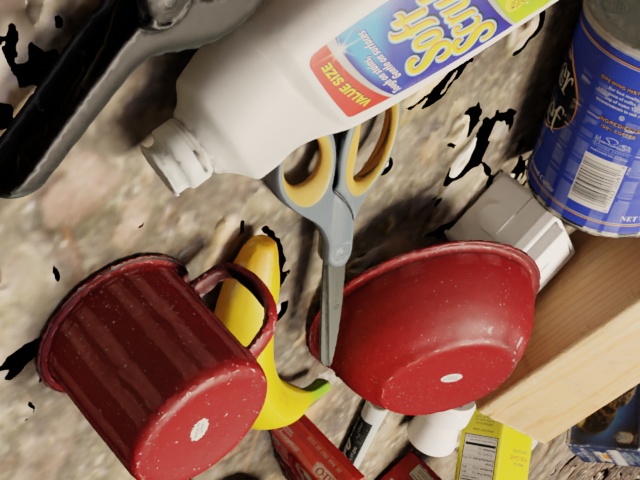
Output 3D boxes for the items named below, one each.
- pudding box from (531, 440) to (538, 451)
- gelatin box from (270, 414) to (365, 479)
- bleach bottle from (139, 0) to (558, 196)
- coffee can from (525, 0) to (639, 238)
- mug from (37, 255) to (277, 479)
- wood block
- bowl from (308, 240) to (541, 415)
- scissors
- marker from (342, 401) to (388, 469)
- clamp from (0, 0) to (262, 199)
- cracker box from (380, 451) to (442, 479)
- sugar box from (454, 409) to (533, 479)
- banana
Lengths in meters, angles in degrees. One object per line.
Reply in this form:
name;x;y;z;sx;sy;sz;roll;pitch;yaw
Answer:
pudding box;0.196;0.173;1.058;0.089;0.039;0.114;-11;133;-44
gelatin box;0.001;0.172;0.771;0.030;0.073;0.089;-36;149;-18
bleach bottle;0.028;-0.101;0.493;0.250;0.068;0.102;-38;149;-10
coffee can;0.200;-0.086;0.686;0.102;0.103;0.140;-26;144;-32
mug;-0.071;0.060;0.536;0.117;0.082;0.093;-40;149;-12
wood block;0.211;0.053;0.801;0.090;0.091;0.206;28;124;-36
bowl;0.076;0.069;0.699;0.162;0.055;0.162;-12;146;-8
scissors;-0.004;0.001;0.597;0.096;0.016;0.202;-11;128;-42
marker;0.026;0.174;0.860;0.020;0.020;0.121;-15;137;-43
clamp;-0.071;-0.100;0.389;0.171;0.039;0.120;-43;156;-18
cracker box;0.046;0.313;1.000;0.213;0.072;0.164;-42;149;-7
sugar box;0.154;0.201;0.943;0.093;0.048;0.176;25;70;-59
banana;-0.037;0.070;0.643;0.069;0.037;0.198;-57;157;-23
